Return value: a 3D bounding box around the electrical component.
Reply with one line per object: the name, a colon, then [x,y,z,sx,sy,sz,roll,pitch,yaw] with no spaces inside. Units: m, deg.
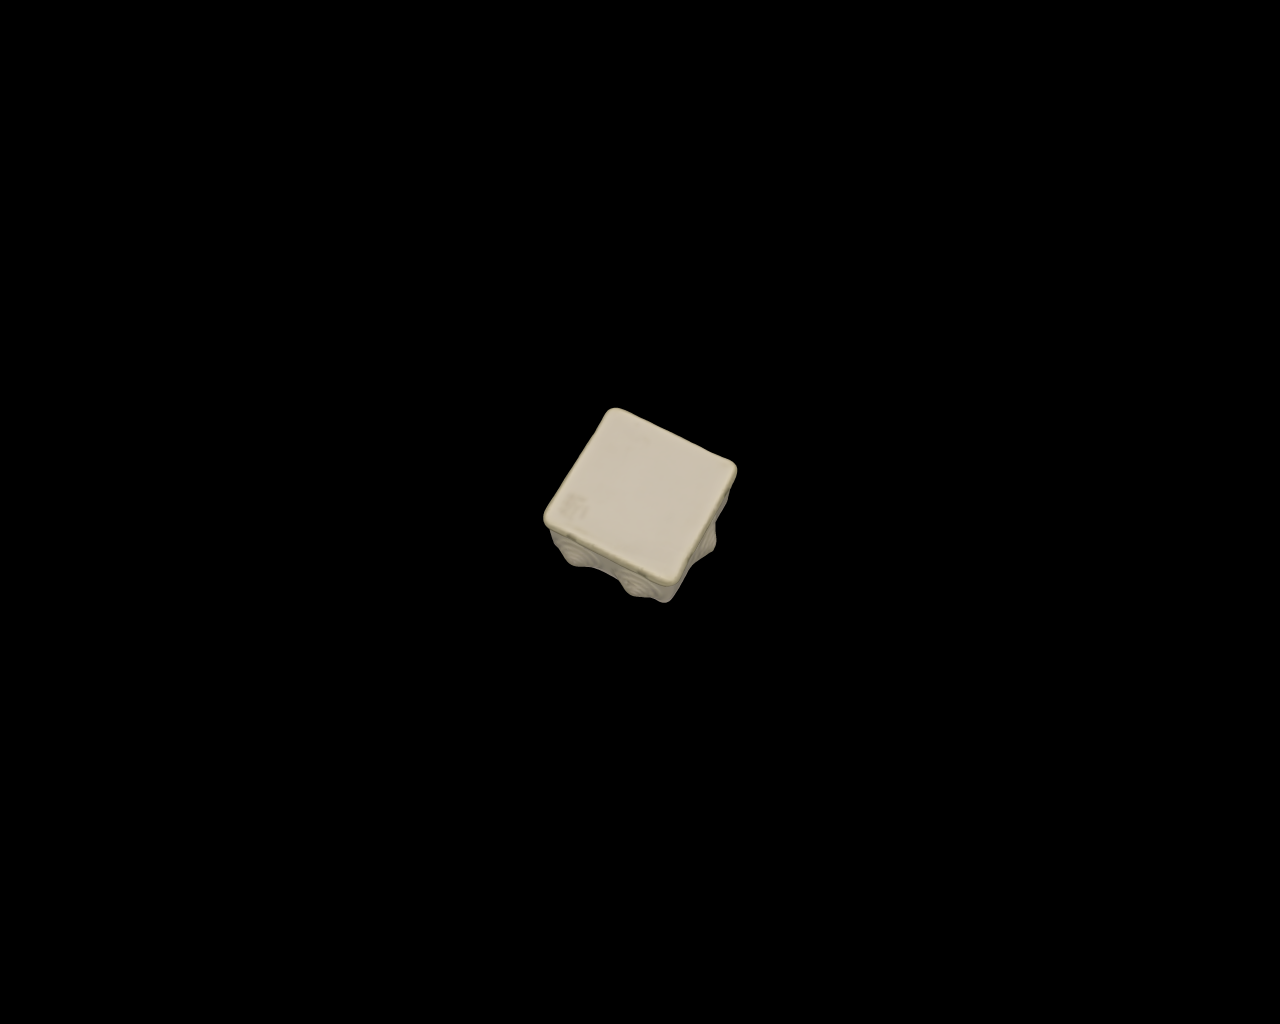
electrical component: [0.001,-0.003,0.650,0.100,0.100,0.048,26,-20,11]
